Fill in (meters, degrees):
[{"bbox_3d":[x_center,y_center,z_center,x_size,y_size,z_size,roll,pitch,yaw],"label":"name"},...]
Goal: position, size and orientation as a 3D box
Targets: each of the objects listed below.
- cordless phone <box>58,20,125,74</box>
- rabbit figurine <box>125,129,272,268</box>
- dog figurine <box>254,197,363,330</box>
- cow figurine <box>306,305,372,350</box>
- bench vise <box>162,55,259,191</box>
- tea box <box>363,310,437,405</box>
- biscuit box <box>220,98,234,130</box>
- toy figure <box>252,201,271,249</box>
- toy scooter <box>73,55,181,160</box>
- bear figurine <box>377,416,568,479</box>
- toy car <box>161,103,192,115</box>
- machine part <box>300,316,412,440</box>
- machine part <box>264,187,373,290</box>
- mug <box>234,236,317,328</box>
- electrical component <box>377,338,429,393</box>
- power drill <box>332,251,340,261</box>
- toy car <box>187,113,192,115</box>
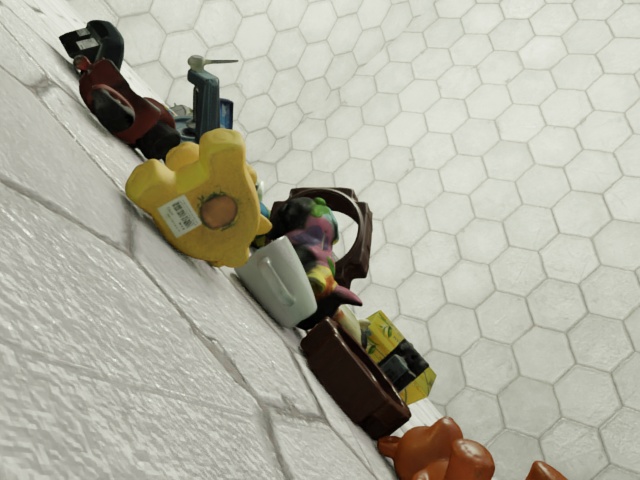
[{"bbox_3d":[-0.353,-0.267,0.919,0.147,0.089,0.184,47,-20,43],"label":"cordless phone"},{"bbox_3d":[-0.119,-0.052,0.588,0.162,0.122,0.173,53,-4,-35],"label":"rabbit figurine"},{"bbox_3d":[-0.008,0.033,0.821,0.108,0.191,0.219,32,-4,-30],"label":"dog figurine"},{"bbox_3d":[0.035,0.148,0.886,0.127,0.085,0.195,50,2,-12],"label":"cow figurine"},{"bbox_3d":[-0.185,-0.166,0.862,0.224,0.129,0.240,38,-48,35],"label":"bench vise"},{"bbox_3d":[0.125,0.227,1.010,0.169,0.098,0.068,47,38,-2],"label":"tea box"},{"bbox_3d":[-0.222,-0.204,1.164,0.063,0.059,0.202,-132,-136,-68],"label":"biscuit box"},{"bbox_3d":[-0.132,-0.030,1.119,0.180,0.082,0.089,67,-1,-68],"label":"toy figure"},{"bbox_3d":[-0.275,-0.189,0.748,0.135,0.075,0.183,49,4,13],"label":"toy scooter"},{"bbox_3d":[0.140,0.231,0.546,0.120,0.131,0.196,21,10,-8],"label":"bear figurine"},{"bbox_3d":[-0.303,-0.237,1.144,0.109,0.103,0.162,47,-2,-39],"label":"toy car"},{"bbox_3d":[0.046,0.180,0.701,0.179,0.056,0.179,49,1,-1],"label":"machine part"},{"bbox_3d":[-0.002,-0.003,1.051,0.202,0.201,0.087,1,-26,16],"label":"machine part"},{"bbox_3d":[-0.048,0.058,0.687,0.107,0.081,0.109,56,-8,-1],"label":"mug"},{"bbox_3d":[0.113,0.212,0.842,0.058,0.115,0.134,46,-3,18],"label":"electrical component"},{"bbox_3d":[-0.012,0.022,1.224,0.232,0.086,0.207,50,-7,14],"label":"power drill"},{"bbox_3d":[-0.221,-0.162,1.091,0.074,0.056,0.201,-1,-65,42],"label":"toy car"}]
